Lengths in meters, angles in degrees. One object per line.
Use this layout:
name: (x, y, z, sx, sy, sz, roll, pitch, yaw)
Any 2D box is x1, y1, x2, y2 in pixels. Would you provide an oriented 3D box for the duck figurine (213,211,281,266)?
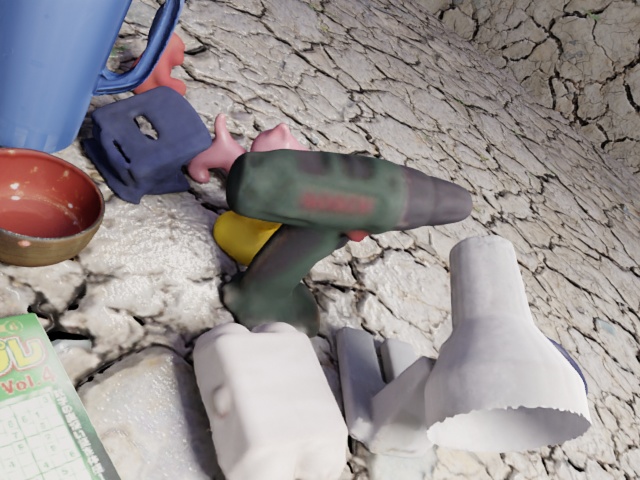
duck figurine: (-0.055, -0.019, 0.631, 0.105, 0.086, 0.077, 26, 35, -14)

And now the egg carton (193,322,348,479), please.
egg carton: (-0.044, 0.134, 0.468, 0.108, 0.069, 0.150, 5, 44, -38)

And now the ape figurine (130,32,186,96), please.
ape figurine: (-0.205, -0.229, 0.750, 0.076, 0.092, 0.077, 8, 42, -35)

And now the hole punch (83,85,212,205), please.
hole punch: (-0.185, -0.107, 0.618, 0.101, 0.091, 0.108, -16, 59, -50)

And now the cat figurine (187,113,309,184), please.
cat figurine: (-0.077, -0.104, 0.687, 0.128, 0.117, 0.067, 29, 34, -11)

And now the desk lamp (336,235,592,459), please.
desk lamp: (0.111, 0.110, 0.505, 0.118, 0.213, 0.203, 19, 37, -24)

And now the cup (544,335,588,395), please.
cup: (0.237, 0.176, 0.643, 0.092, 0.095, 0.117, 26, 35, -14)

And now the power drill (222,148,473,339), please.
power drill: (0.005, 0.002, 0.548, 0.230, 0.208, 0.075, 13, 39, -30)
